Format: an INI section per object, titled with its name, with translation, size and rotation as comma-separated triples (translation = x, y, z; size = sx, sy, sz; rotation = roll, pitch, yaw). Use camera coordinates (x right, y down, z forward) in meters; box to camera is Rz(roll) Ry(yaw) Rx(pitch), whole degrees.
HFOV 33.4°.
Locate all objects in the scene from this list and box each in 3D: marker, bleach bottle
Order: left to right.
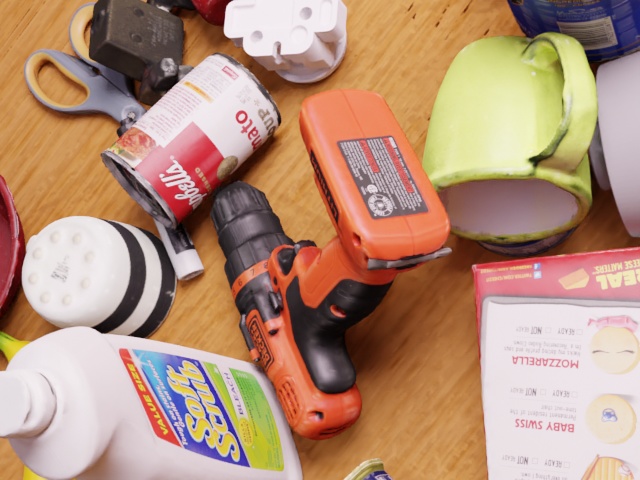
[bleach bottle]
translation = -0.092, 0.105, 0.580
size = 0.068, 0.250, 0.102
rotation = -24, 71, 15
[marker]
translation = -0.111, -0.030, 0.734
size = 0.020, 0.020, 0.121
rotation = -27, 79, 14

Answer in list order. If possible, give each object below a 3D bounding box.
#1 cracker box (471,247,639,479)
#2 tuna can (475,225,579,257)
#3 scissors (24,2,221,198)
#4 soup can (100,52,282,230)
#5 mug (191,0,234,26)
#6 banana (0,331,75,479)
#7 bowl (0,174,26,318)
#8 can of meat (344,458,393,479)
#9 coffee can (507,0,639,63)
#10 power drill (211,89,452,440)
[cracker box]
translation = 0.174, 0.113, 0.573
size = 0.164, 0.072, 0.214
rotation = -7, 77, 20
[tuna can]
translation = 0.119, -0.034, 0.647
size = 0.086, 0.033, 0.086
rotation = -5, 77, 21
[scissors]
translation = -0.130, -0.108, 0.769
size = 0.202, 0.016, 0.096
rotation = 25, 89, 24
[soup can]
translation = -0.083, -0.065, 0.699
size = 0.069, 0.068, 0.102
rotation = 38, 74, 24
[mug]
translation = -0.054, -0.205, 0.729
size = 0.117, 0.093, 0.081
rotation = -26, 75, -26
[banana]
translation = -0.192, 0.154, 0.729
size = 0.070, 0.037, 0.198
rotation = -17, 71, 36
[bowl]
translation = -0.271, 0.015, 0.776
size = 0.162, 0.055, 0.162
rotation = -5, 77, 20
[can of meat]
translation = 0.028, 0.194, 0.621
size = 0.084, 0.057, 0.102
rotation = 42, 96, 21
[coffee can]
translation = 0.135, -0.164, 0.551
size = 0.103, 0.140, 0.103
rotation = -5, 77, 21
[power drill]
translation = -0.004, 0.001, 0.622
size = 0.057, 0.188, 0.184
rotation = -12, 60, -27
